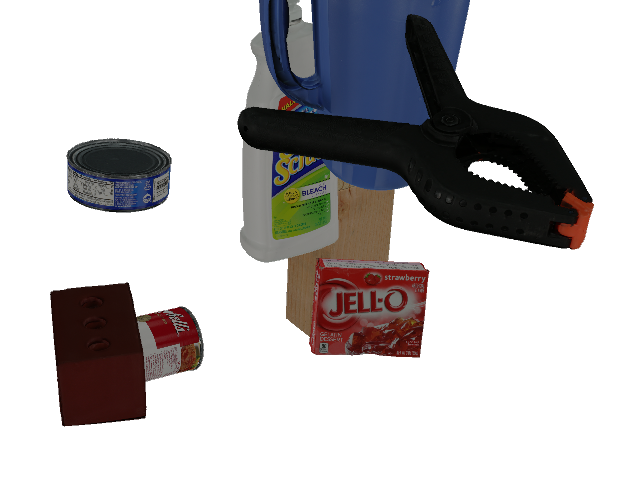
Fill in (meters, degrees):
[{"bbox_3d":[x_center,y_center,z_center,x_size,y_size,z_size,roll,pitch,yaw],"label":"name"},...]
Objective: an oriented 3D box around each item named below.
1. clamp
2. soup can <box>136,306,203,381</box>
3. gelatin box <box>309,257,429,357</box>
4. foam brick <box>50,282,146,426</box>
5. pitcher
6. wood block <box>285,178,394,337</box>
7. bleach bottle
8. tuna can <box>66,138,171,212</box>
[{"bbox_3d":[0.064,-0.056,0.635,0.164,0.036,0.210,-29,53,-25],"label":"clamp"},{"bbox_3d":[-0.180,0.110,1.082,0.102,0.068,0.069,-11,6,-34],"label":"soup can"},{"bbox_3d":[0.038,0.054,0.850,0.089,0.073,0.030,3,14,-7],"label":"gelatin box"},{"bbox_3d":[-0.141,0.071,0.674,0.053,0.051,0.078,-5,33,-15],"label":"foam brick"},{"bbox_3d":[0.043,-0.157,0.871,0.149,0.243,0.144,18,50,14],"label":"pitcher"},{"bbox_3d":[0.021,0.010,1.267,0.090,0.206,0.090,-16,32,-33],"label":"wood block"},{"bbox_3d":[-0.035,-0.108,1.033,0.102,0.251,0.068,-15,31,-21],"label":"bleach bottle"},{"bbox_3d":[-0.168,-0.055,0.889,0.086,0.034,0.086,6,25,-3],"label":"tuna can"}]
